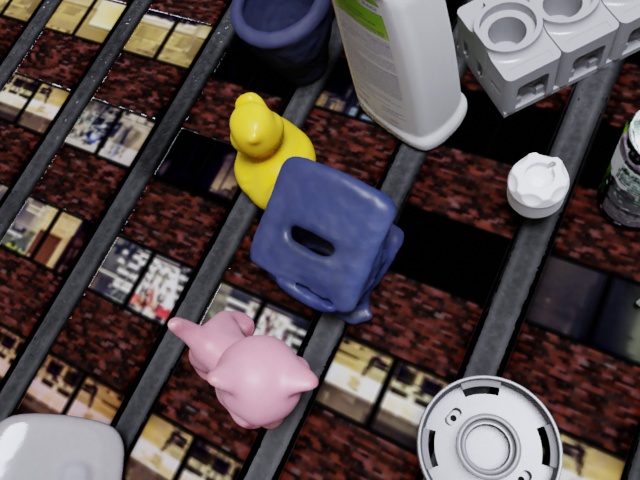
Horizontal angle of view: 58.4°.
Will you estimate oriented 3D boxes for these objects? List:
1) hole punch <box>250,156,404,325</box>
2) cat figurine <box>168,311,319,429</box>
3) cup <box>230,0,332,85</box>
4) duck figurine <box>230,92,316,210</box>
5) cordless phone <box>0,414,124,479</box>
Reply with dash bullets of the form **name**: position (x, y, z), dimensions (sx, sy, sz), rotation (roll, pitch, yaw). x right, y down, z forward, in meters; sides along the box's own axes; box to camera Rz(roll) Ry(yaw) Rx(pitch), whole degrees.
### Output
- **hole punch**: position (0.004, 0.002, 0.455), dimensions (0.108, 0.091, 0.101), rotation (27, 78, 22)
- **cat figurine**: position (-0.058, 0.093, 0.421), dimensions (0.127, 0.118, 0.067), rotation (29, 79, 23)
- **cup**: position (-0.017, -0.202, 0.537), dimensions (0.118, 0.095, 0.091), rotation (-46, 66, -5)
- **duck figurine**: position (-0.049, -0.081, 0.503), dimensions (0.077, 0.086, 0.104), rotation (-20, 66, 6)
- **cordless phone**: position (-0.223, 0.192, 0.388), dimensions (0.094, 0.185, 0.147), rotation (-3, 69, 14)
